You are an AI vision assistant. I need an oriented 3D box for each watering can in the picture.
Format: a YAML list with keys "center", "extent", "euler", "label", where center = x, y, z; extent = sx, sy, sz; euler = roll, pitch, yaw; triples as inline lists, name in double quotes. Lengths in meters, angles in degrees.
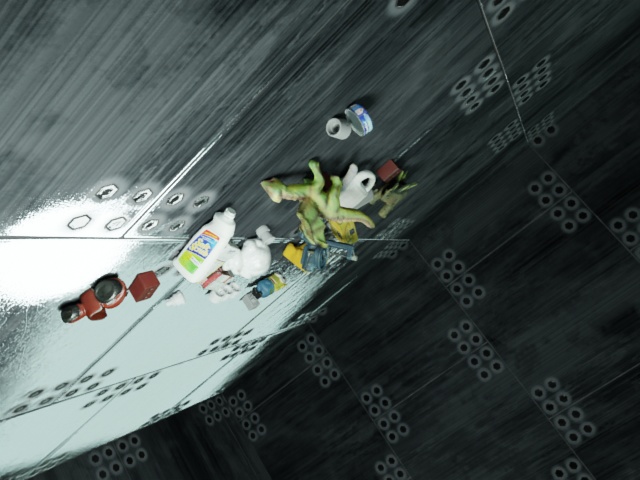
- center: [0.083, -0.168, 1.759]
  extent: [0.223, 0.105, 0.346]
  euler: [-39, 166, 10]
  label: "watering can"

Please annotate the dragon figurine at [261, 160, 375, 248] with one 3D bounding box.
- center: [0.005, -0.077, 1.522]
  extent: [0.120, 0.407, 0.248]
  euler: [-32, -150, 45]
  label: "dragon figurine"

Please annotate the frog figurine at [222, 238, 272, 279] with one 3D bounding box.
- center: [-0.244, 0.062, 1.734]
  extent: [0.159, 0.124, 0.136]
  euler: [0, 109, -50]
  label: "frog figurine"
